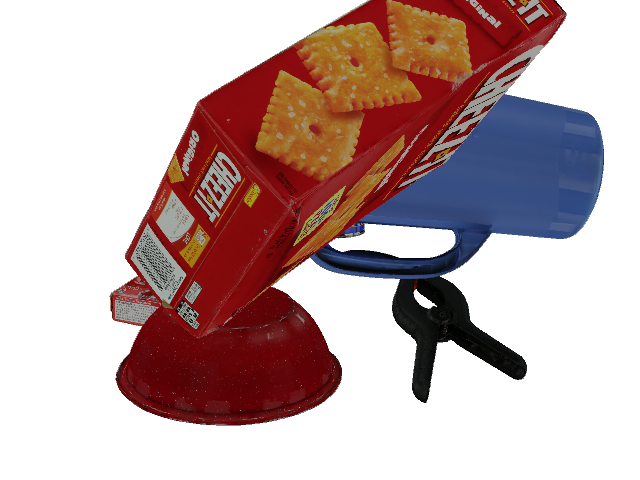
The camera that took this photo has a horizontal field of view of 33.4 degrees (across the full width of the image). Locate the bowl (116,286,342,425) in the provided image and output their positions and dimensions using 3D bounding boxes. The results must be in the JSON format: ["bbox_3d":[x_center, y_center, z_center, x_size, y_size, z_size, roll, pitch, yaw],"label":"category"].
[{"bbox_3d":[-0.064,0.070,0.757,0.162,0.055,0.162,1,18,-1],"label":"bowl"}]

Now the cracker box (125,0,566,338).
[{"bbox_3d":[0.012,-0.052,0.567,0.213,0.072,0.164,-35,-9,-33],"label":"cracker box"}]

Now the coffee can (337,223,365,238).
[{"bbox_3d":[0.001,-0.081,1.133,0.103,0.140,0.103,3,12,-1],"label":"coffee can"}]

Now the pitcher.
[{"bbox_3d":[0.097,-0.058,0.869,0.242,0.149,0.145,8,35,-7],"label":"pitcher"}]

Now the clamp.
[{"bbox_3d":[0.132,0.089,1.081,0.120,0.171,0.039,0,-44,-17],"label":"clamp"}]

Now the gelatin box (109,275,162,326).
[{"bbox_3d":[-0.131,0.053,0.948,0.089,0.030,0.073,9,20,18],"label":"gelatin box"}]
